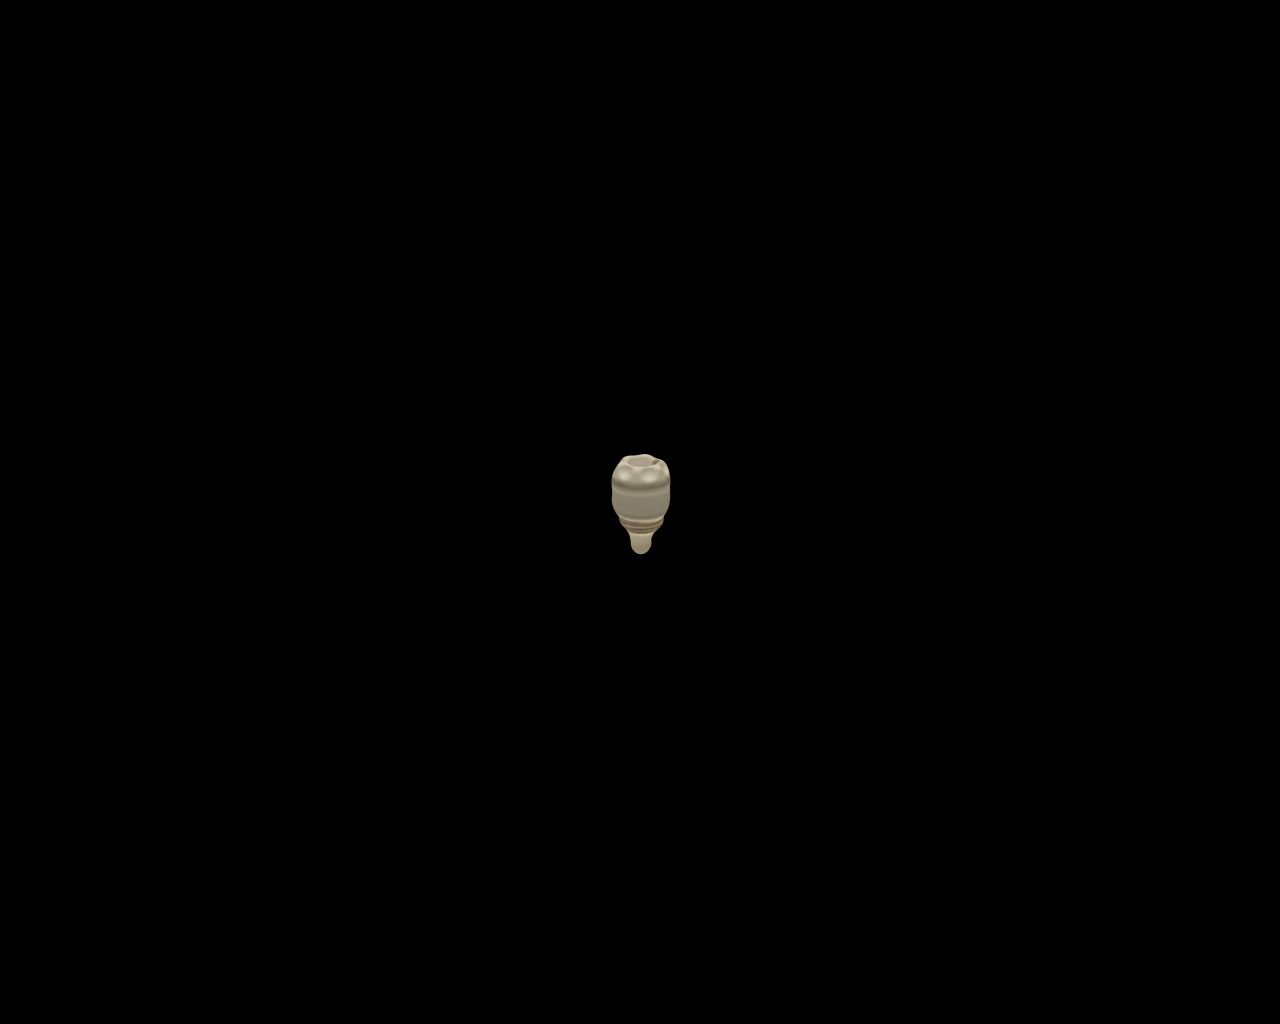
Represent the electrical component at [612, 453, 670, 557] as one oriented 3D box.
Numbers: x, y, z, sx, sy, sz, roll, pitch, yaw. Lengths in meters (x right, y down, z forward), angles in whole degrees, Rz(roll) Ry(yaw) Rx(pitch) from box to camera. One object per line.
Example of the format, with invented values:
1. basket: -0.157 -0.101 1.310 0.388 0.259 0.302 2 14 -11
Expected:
1. electrical component: 0.001 -0.003 0.650 0.035 0.061 0.035 0 22 0
